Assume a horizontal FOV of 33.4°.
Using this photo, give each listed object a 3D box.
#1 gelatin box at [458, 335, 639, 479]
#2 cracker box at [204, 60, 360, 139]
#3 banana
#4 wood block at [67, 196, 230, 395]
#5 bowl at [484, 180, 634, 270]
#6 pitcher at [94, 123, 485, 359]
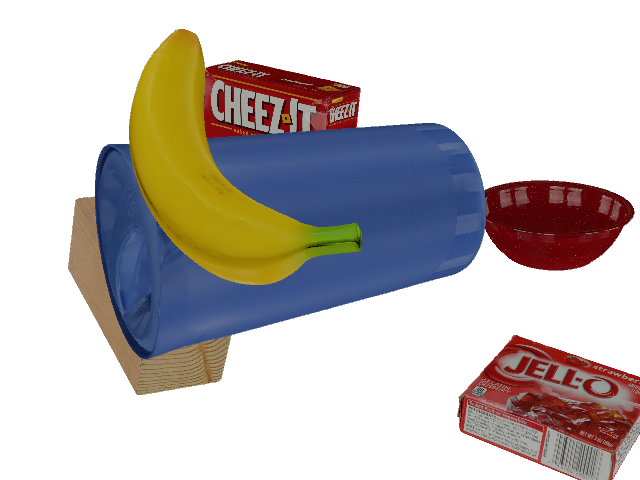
[{"bbox_3d":[0.132,0.092,0.594,0.089,0.030,0.073,19,33,28],"label":"gelatin box"},{"bbox_3d":[-0.052,-0.075,1.170,0.164,0.214,0.072,17,24,27],"label":"cracker box"},{"bbox_3d":[-0.054,-0.037,0.505,0.069,0.037,0.198,-23,47,-16],"label":"banana"},{"bbox_3d":[-0.170,0.045,1.047,0.090,0.091,0.206,-5,35,-31],"label":"wood block"},{"bbox_3d":[0.237,-0.012,1.097,0.162,0.055,0.162,-1,22,0],"label":"bowl"},{"bbox_3d":[-0.022,-0.009,0.708,0.242,0.145,0.149,-10,36,-25],"label":"pitcher"}]
